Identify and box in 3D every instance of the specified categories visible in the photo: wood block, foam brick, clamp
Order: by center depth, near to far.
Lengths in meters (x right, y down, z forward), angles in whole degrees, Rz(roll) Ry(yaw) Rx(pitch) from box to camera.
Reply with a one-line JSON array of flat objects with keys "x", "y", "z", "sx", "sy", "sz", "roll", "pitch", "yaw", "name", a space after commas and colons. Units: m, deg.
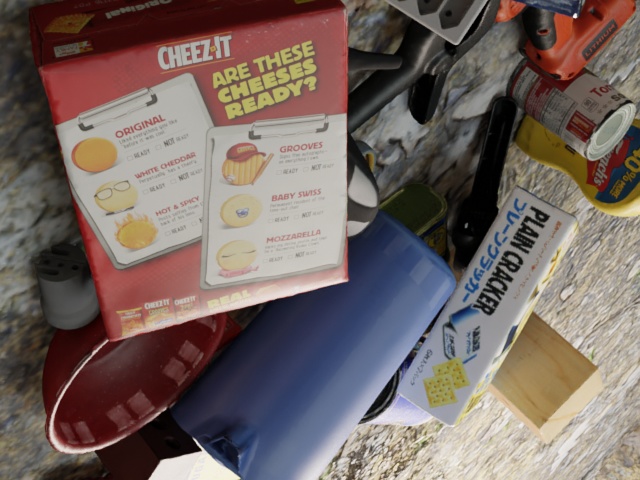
[{"x": 0.077, "y": -0.141, "z": 0.818, "sx": 0.120, "sy": 0.039, "sz": 0.172, "roll": -26, "pitch": 156, "yaw": -41, "name": "clamp"}, {"x": -0.147, "y": 0.171, "z": 0.889, "sx": 0.052, "sy": 0.078, "sz": 0.051, "roll": 4, "pitch": 126, "yaw": -56, "name": "foam brick"}, {"x": 0.153, "y": -0.017, "z": 1.049, "sx": 0.210, "sy": 0.036, "sz": 0.164, "roll": 89, "pitch": 21, "yaw": -56, "name": "clamp"}, {"x": 0.195, "y": 0.112, "z": 1.155, "sx": 0.090, "sy": 0.206, "sz": 0.090, "roll": -45, "pitch": 153, "yaw": -3, "name": "wood block"}]

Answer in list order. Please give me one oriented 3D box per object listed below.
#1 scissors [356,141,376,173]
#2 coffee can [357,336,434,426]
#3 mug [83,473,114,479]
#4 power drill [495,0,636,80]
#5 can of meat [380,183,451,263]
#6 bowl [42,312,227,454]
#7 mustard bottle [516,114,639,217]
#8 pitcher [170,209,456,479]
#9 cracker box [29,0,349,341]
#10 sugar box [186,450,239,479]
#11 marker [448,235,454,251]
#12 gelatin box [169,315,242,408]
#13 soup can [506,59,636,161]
[{"x": -0.006, "y": 0.001, "z": 0.930, "sx": 0.096, "sy": 0.016, "sz": 0.202, "roll": -15, "pitch": 139, "yaw": -43, "name": "scissors"}, {"x": 0.067, "y": 0.145, "z": 1.130, "sx": 0.103, "sy": 0.103, "sz": 0.140, "roll": -52, "pitch": 152, "yaw": 11, "name": "coffee can"}, {"x": -0.205, "y": 0.249, "z": 0.916, "sx": 0.117, "sy": 0.093, "sz": 0.081, "roll": -21, "pitch": 163, "yaw": 35, "name": "mug"}, {"x": 0.214, "y": -0.229, "z": 0.893, "sx": 0.184, "sy": 0.057, "sz": 0.187, "roll": -45, "pitch": 150, "yaw": 4, "name": "power drill"}, {"x": 0.075, "y": 0.005, "z": 1.007, "sx": 0.102, "sy": 0.057, "sz": 0.084, "roll": -38, "pitch": 149, "yaw": -19, "name": "can of meat"}, {"x": -0.147, "y": 0.082, "z": 0.789, "sx": 0.162, "sy": 0.055, "sz": 0.162, "roll": -36, "pitch": 154, "yaw": -21, "name": "bowl"}, {"x": 0.289, "y": -0.079, "z": 1.048, "sx": 0.058, "sy": 0.192, "sz": 0.096, "roll": 0, "pitch": 127, "yaw": -55, "name": "mustard bottle"}, {"x": 0.000, "y": 0.095, "z": 0.896, "sx": 0.243, "sy": 0.149, "sz": 0.144, "roll": -50, "pitch": 124, "yaw": -4, "name": "pitcher"}, {"x": -0.069, "y": -0.049, "z": 0.637, "sx": 0.164, "sy": 0.072, "sz": 0.214, "roll": -14, "pitch": 135, "yaw": -11, "name": "cracker box"}, {"x": -0.109, "y": 0.197, "z": 1.014, "sx": 0.175, "sy": 0.048, "sz": 0.093, "roll": -8, "pitch": 134, "yaw": -52, "name": "sugar box"}, {"x": 0.096, "y": 0.041, "z": 1.125, "sx": 0.121, "sy": 0.020, "sz": 0.020, "roll": -46, "pitch": 153, "yaw": -1, "name": "marker"}, {"x": -0.104, "y": 0.112, "z": 0.926, "sx": 0.073, "sy": 0.030, "sz": 0.089, "roll": -32, "pitch": 149, "yaw": -28, "name": "gelatin box"}, {"x": 0.236, "y": -0.130, "z": 1.004, "sx": 0.068, "sy": 0.102, "sz": 0.068, "roll": -34, "pitch": 150, "yaw": -23, "name": "soup can"}]
